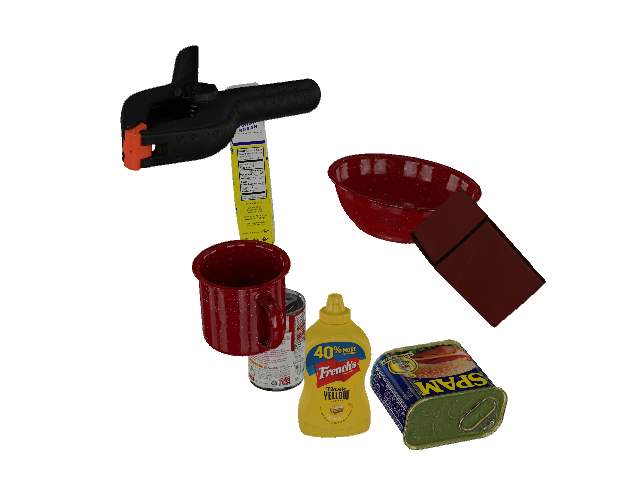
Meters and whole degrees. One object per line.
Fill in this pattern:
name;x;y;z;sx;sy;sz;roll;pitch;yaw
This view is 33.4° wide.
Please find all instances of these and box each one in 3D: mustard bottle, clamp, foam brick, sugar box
mustard bottle;0.019;0.162;1.407;0.096;0.192;0.058;-1;16;-5
clamp;-0.092;-0.098;0.758;0.120;0.039;0.171;19;31;30
foam brick;0.111;0.013;0.756;0.078;0.051;0.053;43;8;-31
sugar box;-0.084;-0.089;1.269;0.048;0.176;0.093;-8;26;-4

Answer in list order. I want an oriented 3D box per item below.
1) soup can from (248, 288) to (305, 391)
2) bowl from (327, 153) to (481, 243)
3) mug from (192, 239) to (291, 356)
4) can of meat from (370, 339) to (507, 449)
soup can;-0.051;0.115;1.237;0.068;0.102;0.068;1;24;0
bowl;0.085;-0.039;1.117;0.162;0.055;0.162;6;23;-3
mug;-0.067;0.061;1.013;0.093;0.081;0.117;-19;34;-29
can of meat;0.106;0.139;0.985;0.102;0.057;0.084;-6;31;-21
